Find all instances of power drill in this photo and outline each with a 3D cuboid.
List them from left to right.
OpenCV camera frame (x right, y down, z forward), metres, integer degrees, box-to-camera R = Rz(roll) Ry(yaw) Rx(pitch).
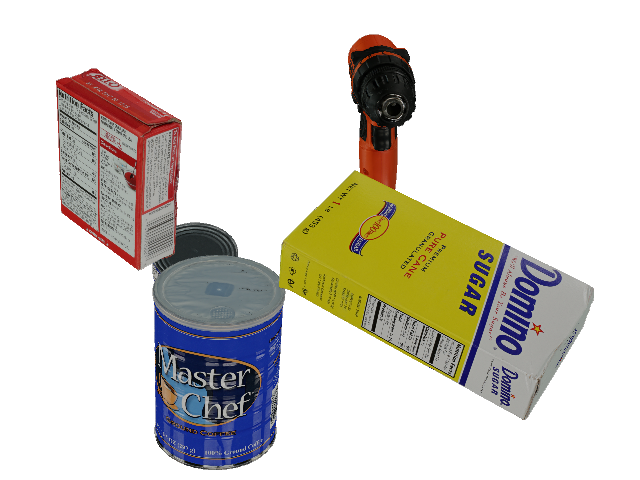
[{"bbox_3d":[0.055,-0.073,0.921,0.057,0.188,0.184,-1,23,-1],"label":"power drill"}]

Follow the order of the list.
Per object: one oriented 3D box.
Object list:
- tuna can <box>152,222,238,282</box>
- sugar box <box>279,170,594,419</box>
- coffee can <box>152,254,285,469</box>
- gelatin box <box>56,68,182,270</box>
[{"bbox_3d":[-0.126,0.023,1.067,0.086,0.034,0.086,3,44,-3],"label":"tuna can"},{"bbox_3d":[0.071,0.028,0.661,0.176,0.048,0.093,25,46,20],"label":"sugar box"},{"bbox_3d":[-0.083,0.097,0.859,0.103,0.140,0.103,3,29,-2],"label":"coffee can"},{"bbox_3d":[-0.111,-0.040,0.586,0.073,0.089,0.030,32,41,31],"label":"gelatin box"}]
